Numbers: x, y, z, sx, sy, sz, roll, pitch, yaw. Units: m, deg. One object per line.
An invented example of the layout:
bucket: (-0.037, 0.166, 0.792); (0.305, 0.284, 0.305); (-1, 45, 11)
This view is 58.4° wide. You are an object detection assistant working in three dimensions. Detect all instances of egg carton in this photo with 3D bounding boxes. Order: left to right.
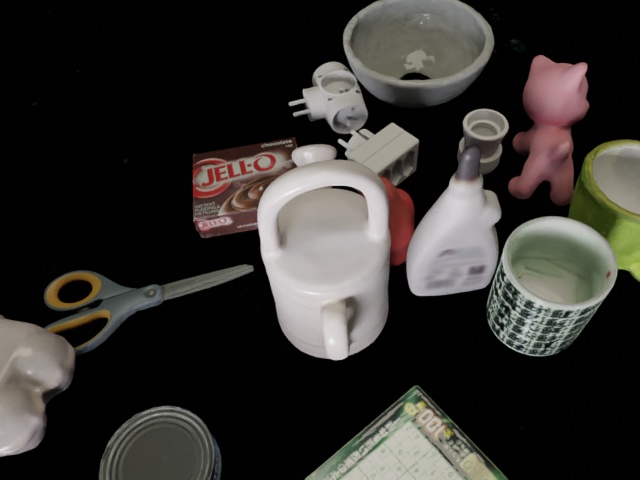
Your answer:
egg carton: (-0.281, 0.114, 0.467); (0.150, 0.069, 0.107); (8, 56, 9)

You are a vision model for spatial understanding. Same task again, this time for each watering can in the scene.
watering can: (0.002, 0.002, 0.448); (0.101, 0.194, 0.172); (-25, 57, -13)

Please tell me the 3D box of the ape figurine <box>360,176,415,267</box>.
ape figurine: (0.055, -0.023, 0.524); (0.078, 0.092, 0.076); (-19, 56, -9)

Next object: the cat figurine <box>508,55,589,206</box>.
cat figurine: (0.230, -0.117, 0.562); (0.067, 0.118, 0.128); (7, 56, 9)

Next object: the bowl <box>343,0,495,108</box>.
bowl: (0.110, -0.205, 0.659); (0.167, 0.075, 0.167); (-2, 55, 3)

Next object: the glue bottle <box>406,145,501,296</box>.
glue bottle: (0.112, -0.013, 0.463); (0.078, 0.173, 0.037); (-6, 55, 0)
